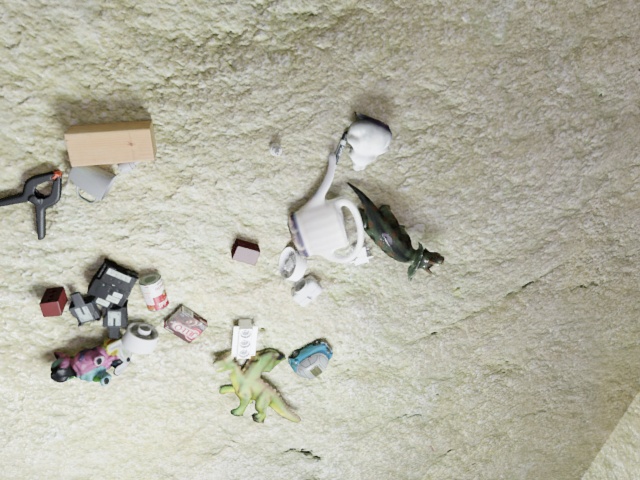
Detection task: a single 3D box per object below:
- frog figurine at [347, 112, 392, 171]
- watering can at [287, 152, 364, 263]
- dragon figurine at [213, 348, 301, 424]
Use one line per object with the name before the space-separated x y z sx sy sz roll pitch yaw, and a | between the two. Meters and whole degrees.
frog figurine | 0.134 -0.276 1.497 0.137 0.124 0.158 12 103 -40
watering can | 0.005 -0.079 1.569 0.224 0.105 0.343 -17 106 4
dragon figurine | -0.201 0.501 1.817 0.408 0.124 0.241 22 101 -24
